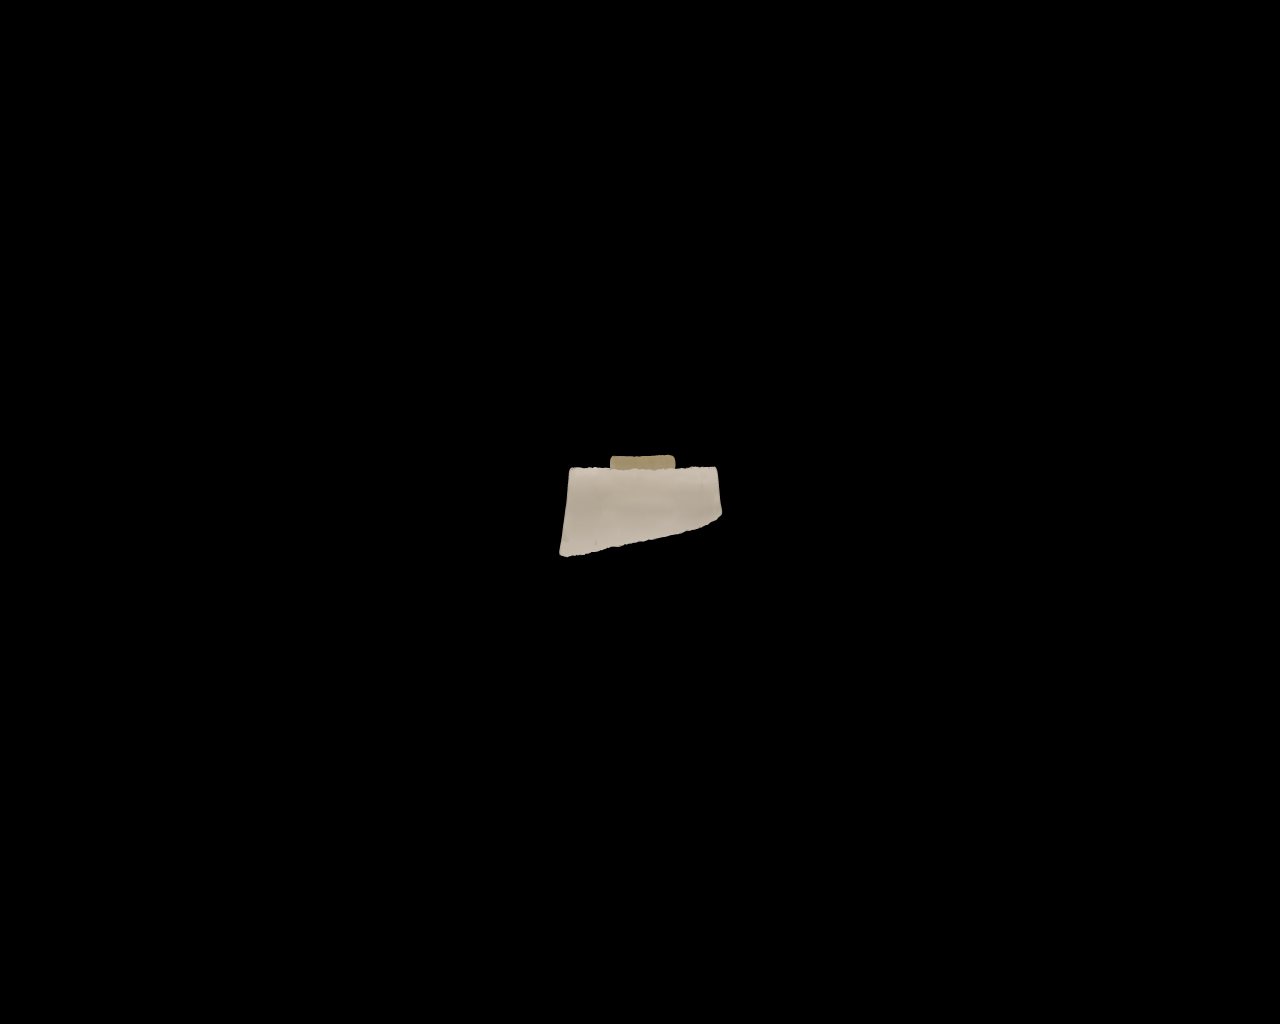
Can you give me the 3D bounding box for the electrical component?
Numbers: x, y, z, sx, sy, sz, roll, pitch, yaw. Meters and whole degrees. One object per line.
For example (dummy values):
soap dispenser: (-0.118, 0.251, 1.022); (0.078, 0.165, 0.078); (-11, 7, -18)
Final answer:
electrical component: (0.001, -0.003, 0.650); (0.099, 0.064, 0.099); (0, 3, 0)
